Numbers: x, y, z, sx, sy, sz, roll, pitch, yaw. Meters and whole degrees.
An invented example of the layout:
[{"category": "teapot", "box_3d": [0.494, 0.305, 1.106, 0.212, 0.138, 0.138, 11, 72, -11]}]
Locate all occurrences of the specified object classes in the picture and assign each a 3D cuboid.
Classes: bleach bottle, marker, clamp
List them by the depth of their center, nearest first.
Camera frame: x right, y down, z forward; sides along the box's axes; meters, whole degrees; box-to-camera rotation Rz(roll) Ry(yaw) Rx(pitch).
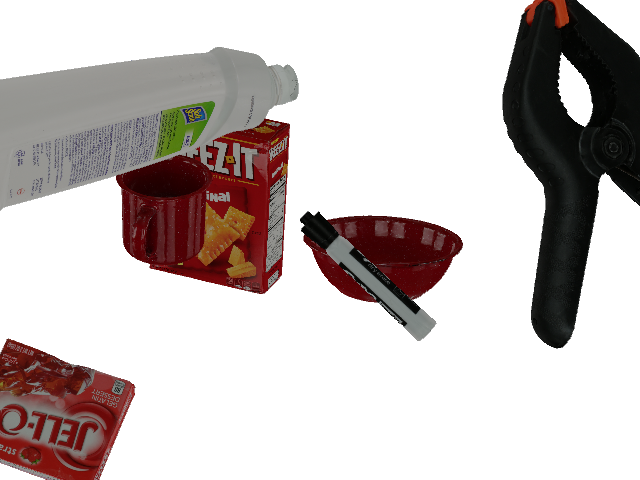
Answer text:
[{"category": "clamp", "box_3d": [0.129, -0.034, 0.526, 0.120, 0.171, 0.039, -29, 2, -22]}, {"category": "marker", "box_3d": [0.032, 0.024, 0.757, 0.121, 0.020, 0.020, 43, 2, 2]}, {"category": "bleach bottle", "box_3d": [-0.135, -0.089, 0.788, 0.250, 0.068, 0.103, -15, -24, -24]}]

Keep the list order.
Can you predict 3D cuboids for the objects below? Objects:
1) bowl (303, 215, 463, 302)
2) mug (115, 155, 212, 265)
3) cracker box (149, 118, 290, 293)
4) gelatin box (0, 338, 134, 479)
[{"category": "bowl", "box_3d": [0.063, 0.022, 1.086, 0.162, 0.055, 0.162, 1, 17, -1]}, {"category": "mug", "box_3d": [-0.157, -0.023, 1.043, 0.093, 0.081, 0.117, 10, 32, 6]}, {"category": "cracker box", "box_3d": [-0.129, -0.051, 1.330, 0.164, 0.214, 0.072, 13, 29, 16]}, {"category": "gelatin box", "box_3d": [-0.173, 0.113, 0.683, 0.089, 0.073, 0.030, 20, -22, 0]}]
